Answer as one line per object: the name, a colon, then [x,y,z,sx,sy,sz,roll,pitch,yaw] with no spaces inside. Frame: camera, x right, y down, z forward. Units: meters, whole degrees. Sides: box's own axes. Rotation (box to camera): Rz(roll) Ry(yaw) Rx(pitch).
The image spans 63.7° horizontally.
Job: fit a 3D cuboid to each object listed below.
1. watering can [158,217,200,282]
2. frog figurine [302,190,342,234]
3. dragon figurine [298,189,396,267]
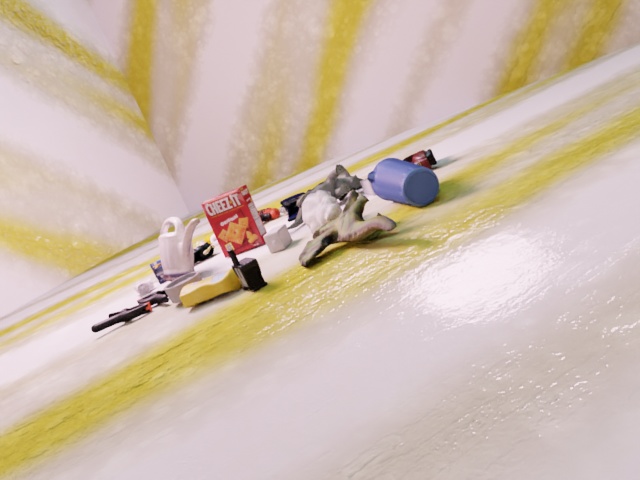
watering can: [-0.462,0.032,1.701,0.104,0.224,0.346,-8,2,-34]
frog figurine: [0.005,-0.077,1.521,0.122,0.136,0.161,13,14,-4]
dragon figurine: [0.053,-0.006,1.285,0.242,0.121,0.413,-40,10,4]
